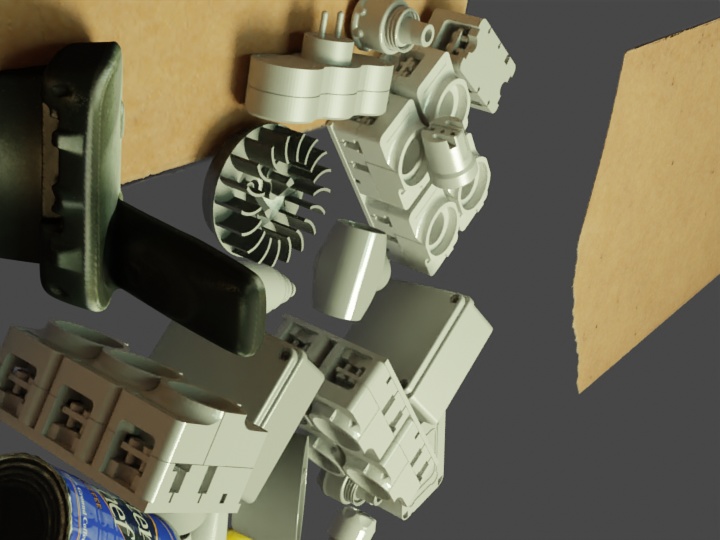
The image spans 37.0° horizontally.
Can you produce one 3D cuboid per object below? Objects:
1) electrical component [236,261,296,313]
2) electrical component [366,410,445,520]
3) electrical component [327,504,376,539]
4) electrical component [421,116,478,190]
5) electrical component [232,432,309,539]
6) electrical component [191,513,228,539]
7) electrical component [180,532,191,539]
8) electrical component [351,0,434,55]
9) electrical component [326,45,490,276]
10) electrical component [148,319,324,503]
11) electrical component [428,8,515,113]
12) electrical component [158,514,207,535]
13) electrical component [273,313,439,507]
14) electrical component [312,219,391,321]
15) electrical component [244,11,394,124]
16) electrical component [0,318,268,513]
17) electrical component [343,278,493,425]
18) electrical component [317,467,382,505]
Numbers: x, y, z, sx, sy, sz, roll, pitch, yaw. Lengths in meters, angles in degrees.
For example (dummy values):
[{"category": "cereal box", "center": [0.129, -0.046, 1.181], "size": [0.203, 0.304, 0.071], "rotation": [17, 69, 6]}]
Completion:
[{"category": "electrical component", "center": [-0.076, 0.014, 0.815], "size": [0.078, 0.040, 0.040], "rotation": [4, 105, -58]}, {"category": "electrical component", "center": [0.041, 0.182, 1.085], "size": [0.078, 0.057, 0.113], "rotation": [-36, 137, -41]}, {"category": "electrical component", "center": [-0.014, 0.268, 1.068], "size": [0.062, 0.043, 0.043], "rotation": [-63, 149, -6]}, {"category": "electrical component", "center": [0.070, -0.094, 0.857], "size": [0.040, 0.040, 0.046], "rotation": [-49, 138, -29]}, {"category": "electrical component", "center": [-0.066, 0.182, 0.894], "size": [0.099, 0.064, 0.099], "rotation": [16, 90, -81]}, {"category": "electrical component", "center": [-0.120, 0.179, 0.851], "size": [0.044, 0.044, 0.065], "rotation": [12, 93, -59]}, {"category": "electrical component", "center": [-0.169, 0.231, 0.804], "size": [0.079, 0.043, 0.077], "rotation": [-2, 110, -57]}, {"category": "electrical component", "center": [0.027, -0.187, 0.829], "size": [0.048, 0.062, 0.048], "rotation": [-35, 136, -42]}, {"category": "electrical component", "center": [0.050, -0.091, 0.926], "size": [0.105, 0.060, 0.186], "rotation": [-54, 146, -22]}, {"category": "electrical component", "center": [-0.100, 0.091, 0.761], "size": [0.108, 0.109, 0.056], "rotation": [-60, 151, -13]}, {"category": "electrical component", "center": [0.088, -0.181, 0.933], "size": [0.050, 0.056, 0.089], "rotation": [-64, 149, -6]}, {"category": "electrical component", "center": [-0.139, 0.163, 0.799], "size": [0.055, 0.055, 0.047], "rotation": [-36, 140, -42]}, {"category": "electrical component", "center": [-0.011, 0.128, 0.923], "size": [0.060, 0.105, 0.186], "rotation": [-54, 146, -22]}, {"category": "electrical component", "center": [0.000, 0.000, 0.920], "size": [0.079, 0.044, 0.077], "rotation": [3, 106, -58]}, {"category": "electrical component", "center": [-0.025, -0.151, 0.780], "size": [0.138, 0.052, 0.073], "rotation": [-17, 123, -53]}, {"category": "electrical component", "center": [-0.142, 0.086, 0.651], "size": [0.089, 0.150, 0.061], "rotation": [22, 90, -59]}, {"category": "electrical component", "center": [0.044, 0.070, 0.963], "size": [0.056, 0.109, 0.108], "rotation": [48, 67, -38]}, {"category": "electrical component", "center": [-0.006, 0.202, 1.019], "size": [0.043, 0.062, 0.043], "rotation": [-35, 136, -43]}]
